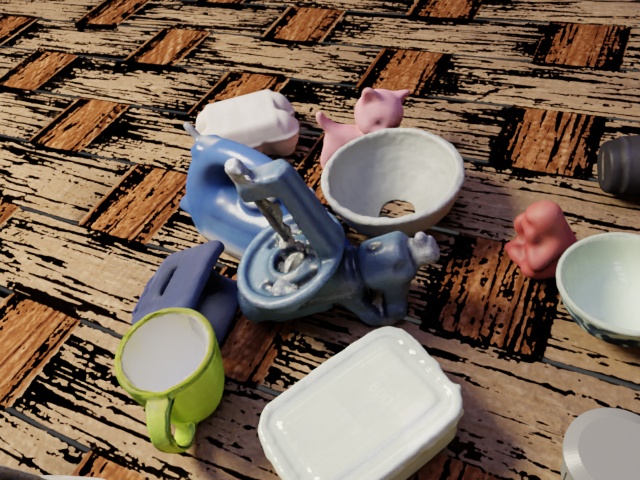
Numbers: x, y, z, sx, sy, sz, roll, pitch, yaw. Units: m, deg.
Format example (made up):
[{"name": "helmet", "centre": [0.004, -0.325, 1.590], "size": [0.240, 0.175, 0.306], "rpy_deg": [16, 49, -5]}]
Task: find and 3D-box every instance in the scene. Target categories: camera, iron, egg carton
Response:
[{"name": "camera", "centre": [0.387, -0.103, 0.640], "size": [0.136, 0.101, 0.143], "rpy_deg": [-2, 48, 12]}, {"name": "iron", "centre": [-0.061, -0.050, 0.668], "size": [0.257, 0.142, 0.119], "rpy_deg": [25, 58, 31]}, {"name": "egg carton", "centre": [-0.106, -0.159, 0.829], "size": [0.150, 0.069, 0.107], "rpy_deg": [-16, 46, -1]}]

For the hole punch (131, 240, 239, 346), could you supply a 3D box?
[{"name": "hole punch", "centre": [-0.151, 0.059, 0.623], "size": [0.101, 0.091, 0.109], "rpy_deg": [4, 49, 17]}]

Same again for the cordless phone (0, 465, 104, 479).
[{"name": "cordless phone", "centre": [-0.266, 0.204, 0.451], "size": [0.147, 0.185, 0.094], "rpy_deg": [-5, 47, 9]}]

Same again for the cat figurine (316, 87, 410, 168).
[{"name": "cat figurine", "centre": [0.057, -0.154, 0.753], "size": [0.127, 0.118, 0.067], "rpy_deg": [-4, 47, 10]}]

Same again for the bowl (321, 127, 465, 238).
[{"name": "bowl", "centre": [0.088, -0.056, 0.684], "size": [0.167, 0.075, 0.167], "rpy_deg": [-7, 47, 7]}]

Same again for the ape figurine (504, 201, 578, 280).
[{"name": "ape figurine", "centre": [0.229, -0.005, 0.592], "size": [0.076, 0.092, 0.078], "rpy_deg": [12, 52, 23]}]

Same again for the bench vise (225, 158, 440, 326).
[{"name": "bench vise", "centre": [0.002, -0.006, 0.558], "size": [0.207, 0.220, 0.121], "rpy_deg": [-18, 46, -4]}]
